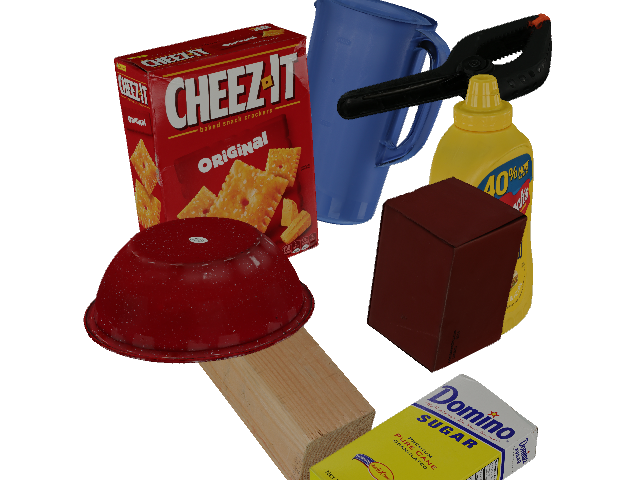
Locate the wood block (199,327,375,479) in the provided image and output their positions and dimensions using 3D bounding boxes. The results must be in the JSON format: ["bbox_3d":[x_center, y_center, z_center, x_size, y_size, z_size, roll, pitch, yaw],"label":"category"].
[{"bbox_3d":[-0.042,0.156,1.159,0.090,0.090,0.206,-20,51,-30],"label":"wood block"}]

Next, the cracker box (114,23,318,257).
[{"bbox_3d":[-0.087,-0.073,0.969,0.163,0.214,0.072,-20,30,-31],"label":"cracker box"}]

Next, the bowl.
[{"bbox_3d":[-0.085,0.024,0.741,0.162,0.055,0.162,-2,22,0],"label":"bowl"}]

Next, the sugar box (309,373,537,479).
[{"bbox_3d":[0.088,0.185,0.892,0.176,0.048,0.093,-29,44,-27],"label":"sugar box"}]

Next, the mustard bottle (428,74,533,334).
[{"bbox_3d":[0.117,-0.026,0.774,0.096,0.192,0.058,-25,32,-39],"label":"mustard bottle"}]

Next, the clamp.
[{"bbox_3d":[0.141,-0.135,0.939,0.209,0.036,0.165,-33,45,-21],"label":"clamp"}]

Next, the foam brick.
[{"bbox_3d":[0.062,0.016,0.538,0.052,0.078,0.051,-20,41,-35],"label":"foam brick"}]

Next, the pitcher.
[{"bbox_3d":[0.043,-0.141,1.173,0.145,0.243,0.149,11,20,-9],"label":"pitcher"}]
